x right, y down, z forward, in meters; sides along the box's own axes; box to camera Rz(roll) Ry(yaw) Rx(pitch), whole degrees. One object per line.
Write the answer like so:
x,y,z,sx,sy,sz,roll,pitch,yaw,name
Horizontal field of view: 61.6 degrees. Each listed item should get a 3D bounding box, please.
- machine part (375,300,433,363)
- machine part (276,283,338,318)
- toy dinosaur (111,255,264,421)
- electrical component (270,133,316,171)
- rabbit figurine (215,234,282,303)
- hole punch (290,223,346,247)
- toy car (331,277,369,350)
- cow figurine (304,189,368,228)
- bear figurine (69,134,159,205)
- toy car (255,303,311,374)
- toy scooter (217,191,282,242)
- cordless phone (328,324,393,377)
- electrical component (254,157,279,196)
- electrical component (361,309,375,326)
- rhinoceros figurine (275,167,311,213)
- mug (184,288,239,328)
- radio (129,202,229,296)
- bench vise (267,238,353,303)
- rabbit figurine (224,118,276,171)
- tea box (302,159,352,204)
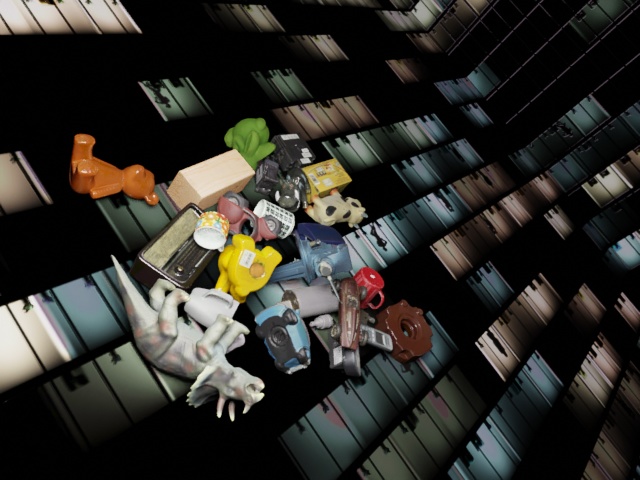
0.240,0.256,1.513,0.179,0.056,0.179,21,48,-25,machine part
-0.011,0.154,1.376,0.243,0.079,0.079,-4,61,-40,machine part
-0.285,0.205,1.079,0.405,0.131,0.192,28,76,3,toy dinosaur
-0.082,-0.266,1.677,0.115,0.058,0.134,-16,68,-43,electrical component
-0.186,0.067,1.264,0.122,0.173,0.162,15,92,-35,rabbit figurine
-0.003,-0.005,1.507,0.142,0.092,0.116,1,53,-34,hole punch
0.074,0.174,1.319,0.089,0.053,0.202,20,43,-17,toy car
0.060,-0.087,1.627,0.195,0.085,0.127,-19,65,-49,cow figurine
-0.461,-0.149,1.225,0.196,0.132,0.120,4,56,-30,bear figurine
-0.070,0.223,1.257,0.161,0.109,0.103,61,25,5,toy car
-0.199,-0.032,1.364,0.184,0.135,0.075,32,0,10,toy scooter
0.116,0.282,1.374,0.184,0.089,0.147,22,45,-30,cordless phone
-0.153,-0.196,1.548,0.047,0.075,0.119,18,52,-28,electrical component
0.108,0.215,1.465,0.094,0.021,0.063,31,42,-14,electrical component
-0.074,-0.141,1.524,0.073,0.111,0.190,1,34,9,rhinoceros figurine
-0.240,0.147,1.182,0.107,0.109,0.081,25,48,-4,mug
-0.316,0.027,1.235,0.131,0.073,0.230,39,41,-7,radio
-0.045,0.067,1.331,0.224,0.241,0.128,-106,-178,-66,bench vise
-0.194,-0.250,1.523,0.121,0.159,0.170,28,58,-33,rabbit figurine
0.008,-0.185,1.676,0.169,0.068,0.098,-22,73,-48,tea box
